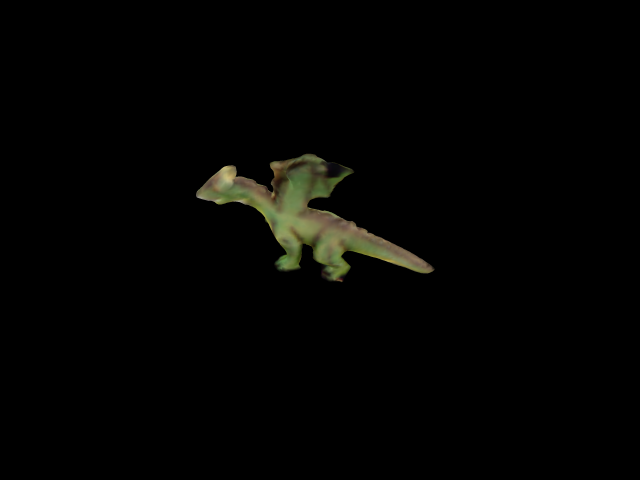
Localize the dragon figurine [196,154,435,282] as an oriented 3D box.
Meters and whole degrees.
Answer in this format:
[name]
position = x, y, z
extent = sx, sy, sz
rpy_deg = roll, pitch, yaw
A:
[dragon figurine]
position = 0.003, -0.043, 0.850
extent = 0.410, 0.125, 0.237
rpy_deg = 8, -32, 5
